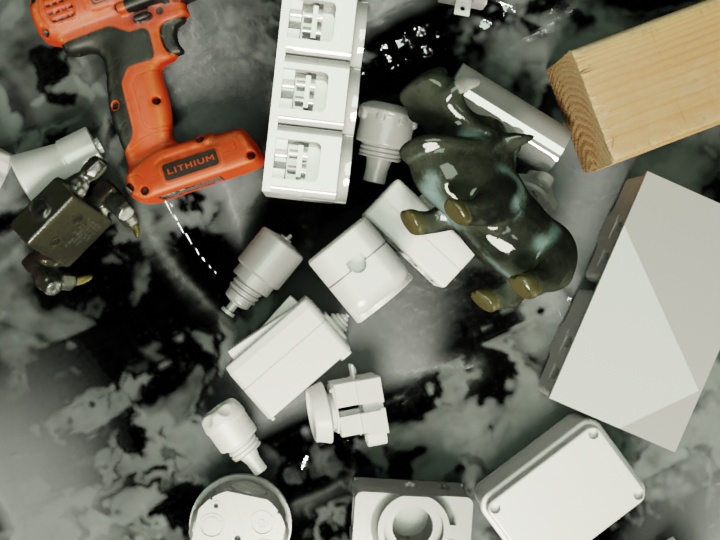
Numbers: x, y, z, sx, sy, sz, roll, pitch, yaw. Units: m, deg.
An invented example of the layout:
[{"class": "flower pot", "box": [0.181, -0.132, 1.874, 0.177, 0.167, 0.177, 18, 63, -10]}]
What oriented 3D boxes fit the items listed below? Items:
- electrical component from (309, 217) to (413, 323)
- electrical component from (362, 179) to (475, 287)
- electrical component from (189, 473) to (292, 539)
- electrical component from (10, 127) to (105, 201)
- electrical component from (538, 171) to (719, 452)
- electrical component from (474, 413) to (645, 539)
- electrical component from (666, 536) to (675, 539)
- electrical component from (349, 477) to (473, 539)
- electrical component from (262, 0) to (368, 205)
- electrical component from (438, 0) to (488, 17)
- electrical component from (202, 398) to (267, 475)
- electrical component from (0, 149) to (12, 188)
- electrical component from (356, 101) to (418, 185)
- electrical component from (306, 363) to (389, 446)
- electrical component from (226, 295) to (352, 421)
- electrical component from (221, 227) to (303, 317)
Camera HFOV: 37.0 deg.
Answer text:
[{"class": "electrical component", "box": [0.000, 0.000, 0.810, 0.054, 0.095, 0.059, -39, 93, -2]}, {"class": "electrical component", "box": [0.058, -0.042, 0.836, 0.083, 0.047, 0.075, 43, 88, -3]}, {"class": "electrical component", "box": [-0.093, 0.201, 0.832, 0.080, 0.051, 0.080, 0, 91, -3]}, {"class": "electrical component", "box": [-0.228, -0.081, 0.824, 0.065, 0.044, 0.044, -28, 92, -7]}, {"class": "electrical component", "box": [0.226, 0.031, 0.840, 0.105, 0.060, 0.186, 24, 90, -3]}, {"class": "electrical component", "box": [0.155, 0.174, 0.841, 0.113, 0.057, 0.078, -37, 93, -2]}, {"class": "electrical component", "box": [0.234, 0.247, 0.847, 0.055, 0.066, 0.048, -35, 93, 18]}, {"class": "electrical component", "box": [0.035, 0.243, 0.834, 0.089, 0.062, 0.150, 4, 91, -3]}, {"class": "electrical component", "box": [-0.033, -0.128, 0.809, 0.062, 0.089, 0.150, 6, 91, -3]}, {"class": "electrical component", "box": [0.085, -0.231, 0.830, 0.048, 0.055, 0.066, 9, 91, -3]}, {"class": "electrical component", "box": [-0.095, 0.132, 0.838, 0.035, 0.035, 0.061, -35, 94, -2]}, {"class": "electrical component", "box": [-0.316, -0.076, 0.816, 0.077, 0.047, 0.065, 26, 90, -3]}, {"class": "electrical component", "box": [0.018, -0.098, 0.835, 0.048, 0.048, 0.062, 12, 97, -3]}, {"class": "electrical component", "box": [-0.011, 0.108, 0.838, 0.055, 0.048, 0.066, -10, 92, -10]}, {"class": "electrical component", "box": [-0.052, 0.059, 0.825, 0.096, 0.062, 0.061, -41, 93, -2]}, {"class": "electrical component", "box": [-0.079, 0.003, 0.834, 0.040, 0.040, 0.078, 39, 89, -3]}]
